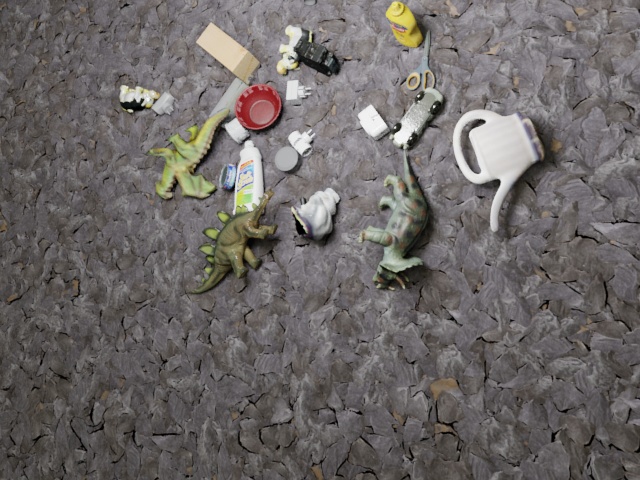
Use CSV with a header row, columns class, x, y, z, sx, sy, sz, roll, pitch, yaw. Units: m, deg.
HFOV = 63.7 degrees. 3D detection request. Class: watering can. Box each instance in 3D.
class,x,y,z,sx,sy,sz,roll,pitch,yaw
watering can,0.498,-0.210,1.395,0.223,0.103,0.352,-21,73,16

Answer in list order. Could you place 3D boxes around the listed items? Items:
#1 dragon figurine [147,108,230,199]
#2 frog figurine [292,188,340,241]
class,x,y,z,sx,sy,sz,roll,pitch,yaw
dragon figurine,-0.429,-0.263,1.763,0.407,0.124,0.241,-22,100,23
frog figurine,0.005,-0.078,1.559,0.161,0.135,0.124,-30,27,-16
